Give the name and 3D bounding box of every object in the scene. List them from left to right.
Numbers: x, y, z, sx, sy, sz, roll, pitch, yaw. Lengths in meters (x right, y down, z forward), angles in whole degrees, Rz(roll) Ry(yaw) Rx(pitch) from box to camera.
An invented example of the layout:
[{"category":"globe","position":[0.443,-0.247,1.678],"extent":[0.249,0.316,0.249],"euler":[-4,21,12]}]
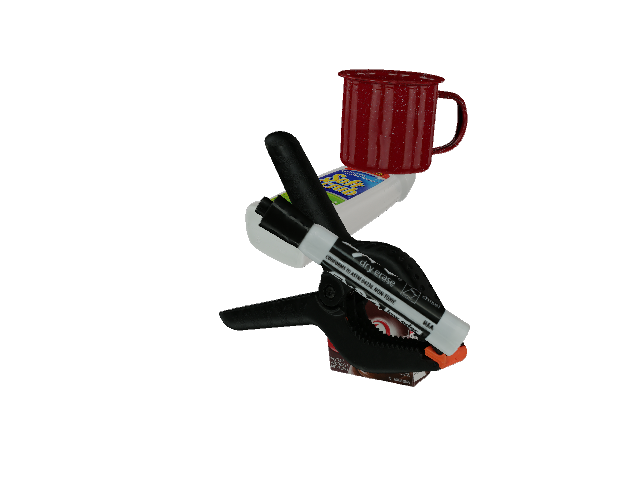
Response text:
[{"category":"clamp","position":[0.015,0.023,0.760],"extent":[0.210,0.165,0.036],"euler":[24,24,35]},{"category":"bleach bottle","position":[0.029,-0.055,1.344],"extent":[0.103,0.068,0.250],"euler":[27,43,35]},{"category":"marker","position":[0.019,0.016,0.529],"extent":[0.121,0.020,0.020],"euler":[34,1,1]},{"category":"pudding box","position":[0.059,0.099,1.130],"extent":[0.114,0.090,0.039],"euler":[5,20,36]},{"category":"mug","position":[0.072,-0.105,0.940],"extent":[0.117,0.081,0.093],"euler":[1,15,-8]}]
